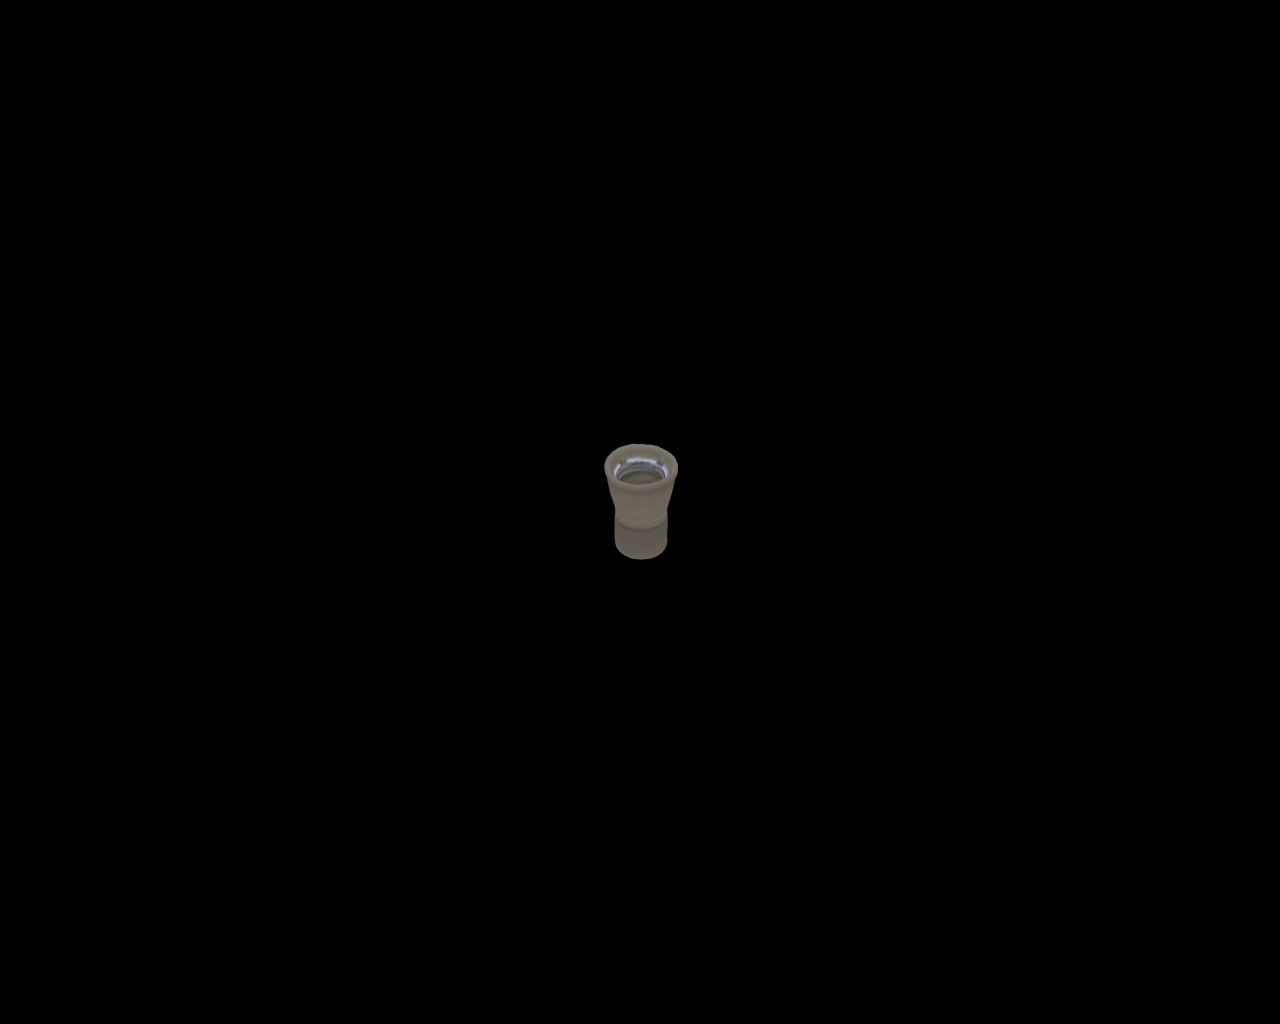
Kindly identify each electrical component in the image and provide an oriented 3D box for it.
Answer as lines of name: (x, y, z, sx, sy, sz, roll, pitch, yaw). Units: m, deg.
electrical component: (0.001, -0.003, 0.650, 0.044, 0.065, 0.044, 0, 36, 0)
